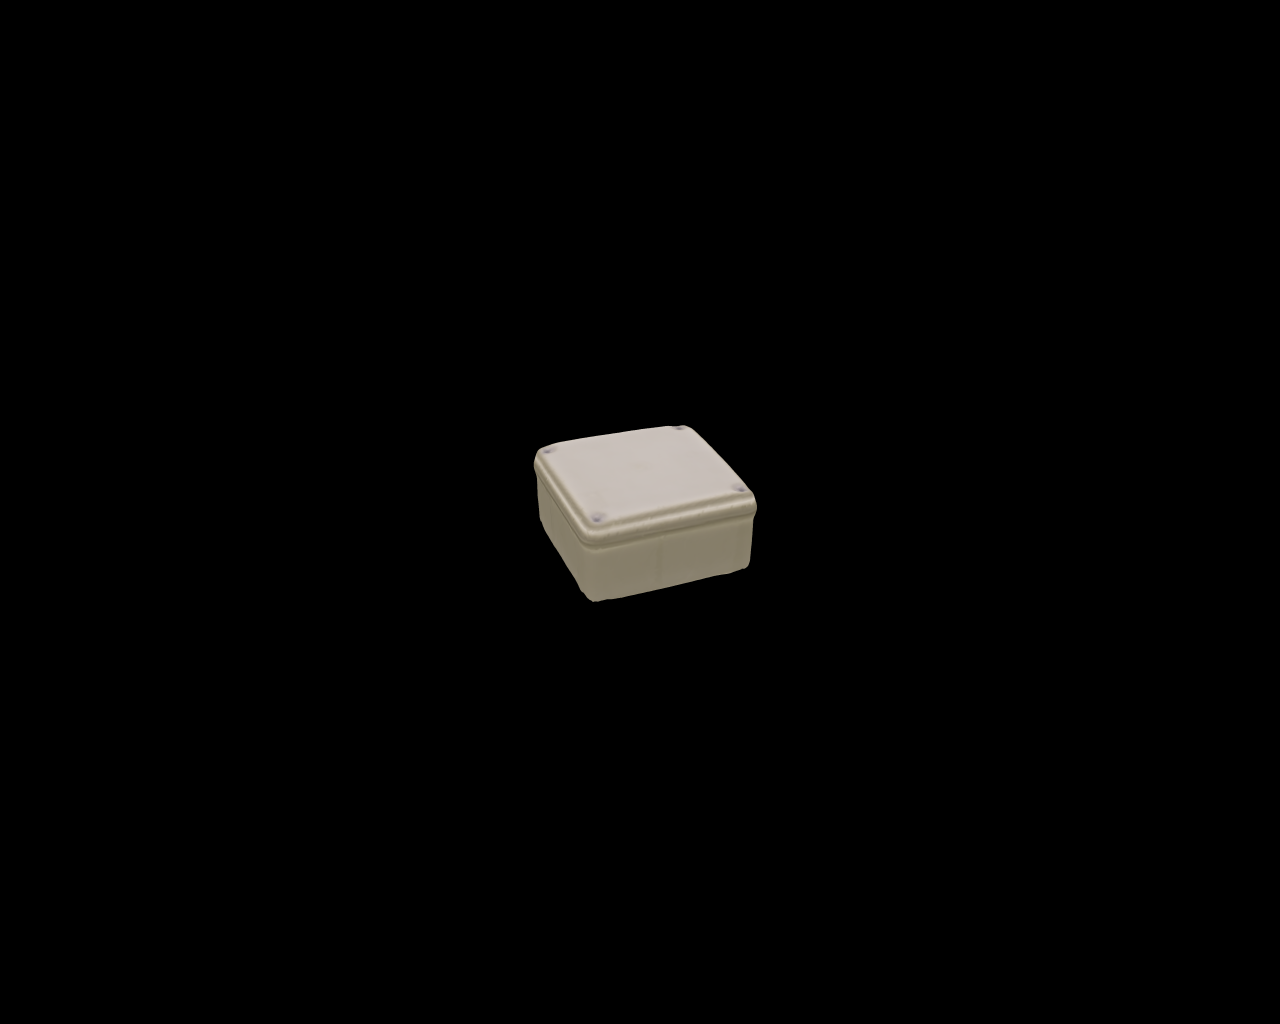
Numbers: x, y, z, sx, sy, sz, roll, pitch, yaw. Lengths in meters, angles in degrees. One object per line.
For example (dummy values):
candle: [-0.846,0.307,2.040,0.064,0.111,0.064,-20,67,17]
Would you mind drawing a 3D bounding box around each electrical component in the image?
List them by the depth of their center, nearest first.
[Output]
electrical component: [0.001,-0.003,0.650,0.109,0.056,0.109,-11,32,-18]
